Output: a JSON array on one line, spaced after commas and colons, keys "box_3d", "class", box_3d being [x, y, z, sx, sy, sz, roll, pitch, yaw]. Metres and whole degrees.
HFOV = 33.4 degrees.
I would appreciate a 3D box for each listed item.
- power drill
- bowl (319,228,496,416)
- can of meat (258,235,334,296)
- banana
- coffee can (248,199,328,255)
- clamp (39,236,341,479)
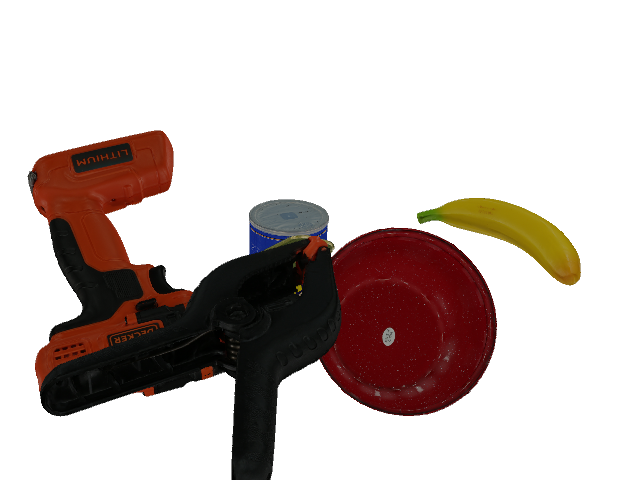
[{"box_3d": [-0.116, 0.014, 0.738, 0.184, 0.188, 0.057, -14, -31, -13], "class": "power drill"}, {"box_3d": [0.060, 0.072, 0.875, 0.162, 0.162, 0.055, 0, 7, 18], "class": "bowl"}, {"box_3d": [-0.031, 0.052, 1.092, 0.058, 0.084, 0.101, 15, 28, 34], "class": "can of meat"}, {"box_3d": [0.186, -0.005, 1.037, 0.069, 0.037, 0.198, -39, 38, -24], "class": "banana"}, {"box_3d": [-0.043, 0.030, 1.392, 0.103, 0.140, 0.103, 2, 25, -1], "class": "coffee can"}, {"box_3d": [-0.035, 0.056, 0.520, 0.120, 0.039, 0.171, 31, 47, 26], "class": "clamp"}]
